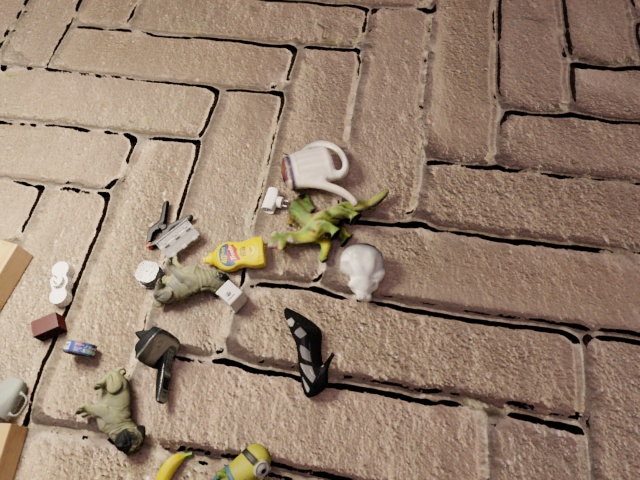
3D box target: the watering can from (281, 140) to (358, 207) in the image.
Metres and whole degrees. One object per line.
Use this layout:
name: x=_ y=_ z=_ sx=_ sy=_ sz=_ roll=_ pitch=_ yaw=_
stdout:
watering can: x=-0.009 y=-0.211 z=1.666 sx=0.224 sy=0.101 sz=0.356 roll=-13 pitch=45 yaw=-4

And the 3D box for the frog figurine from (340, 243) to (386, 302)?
frog figurine: x=0.122 y=0.094 z=1.511 sx=0.137 sy=0.120 sz=0.163 roll=19 pitch=53 yaw=-8

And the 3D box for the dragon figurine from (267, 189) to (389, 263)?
dragon figurine: x=0.005 y=-0.082 z=1.627 sx=0.245 sy=0.119 sz=0.416 roll=34 pitch=61 yaw=28
